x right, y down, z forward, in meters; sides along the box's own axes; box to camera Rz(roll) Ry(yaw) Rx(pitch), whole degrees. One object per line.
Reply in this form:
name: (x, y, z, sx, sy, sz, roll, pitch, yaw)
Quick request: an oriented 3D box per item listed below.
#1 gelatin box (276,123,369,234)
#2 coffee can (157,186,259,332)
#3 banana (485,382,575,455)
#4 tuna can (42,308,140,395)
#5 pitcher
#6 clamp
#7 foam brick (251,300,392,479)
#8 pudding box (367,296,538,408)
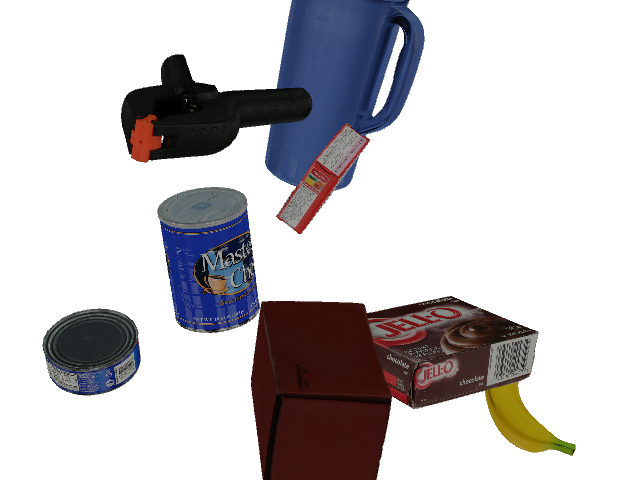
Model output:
gelatin box: (0.002, -0.057, 0.959, 0.030, 0.073, 0.089, 36, 36, -1)
coffee can: (-0.129, 0.022, 1.243, 0.103, 0.140, 0.103, -4, 25, 2)
banana: (0.217, 0.179, 1.185, 0.069, 0.037, 0.198, 11, 25, -14)
tuna can: (-0.208, 0.102, 0.976, 0.086, 0.034, 0.086, 0, 35, 0)
pitcher: (0.019, -0.181, 1.237, 0.145, 0.243, 0.149, 9, 23, -12)
clamp: (-0.093, -0.095, 0.746, 0.120, 0.039, 0.171, 16, 22, 24)
foam brick: (-0.002, 0.069, 0.493, 0.053, 0.051, 0.078, 3, 28, -9)
pudding box: (0.077, 0.074, 0.733, 0.113, 0.039, 0.090, -6, 18, -35)
